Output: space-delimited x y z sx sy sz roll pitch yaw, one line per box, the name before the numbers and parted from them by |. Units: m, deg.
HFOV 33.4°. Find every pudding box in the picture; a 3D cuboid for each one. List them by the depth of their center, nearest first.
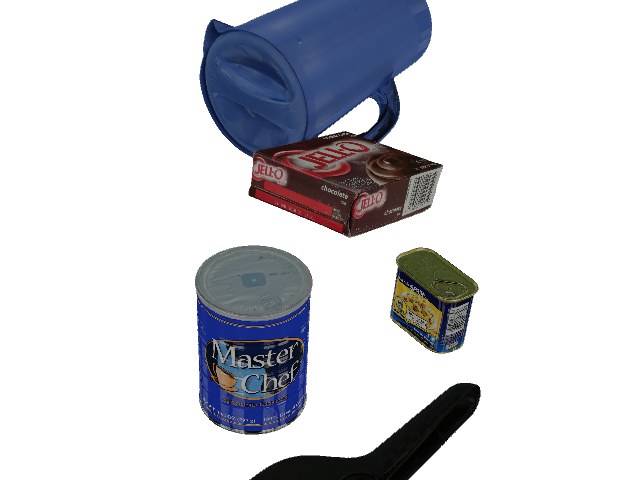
pudding box | 0.019 -0.043 0.754 0.090 0.039 0.113 24 23 31

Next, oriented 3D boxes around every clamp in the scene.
clamp | 0.027 0.151 0.632 0.210 0.036 0.164 -7 30 -2

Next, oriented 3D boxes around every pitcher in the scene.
pitcher | 0.012 -0.176 1.065 0.145 0.149 0.242 15 37 37

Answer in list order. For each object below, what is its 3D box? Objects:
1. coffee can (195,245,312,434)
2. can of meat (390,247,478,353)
coffee can | -0.061 0.090 0.971 0.103 0.140 0.103 2 35 -1
can of meat | 0.130 0.071 1.243 0.057 0.084 0.102 -19 41 -33
